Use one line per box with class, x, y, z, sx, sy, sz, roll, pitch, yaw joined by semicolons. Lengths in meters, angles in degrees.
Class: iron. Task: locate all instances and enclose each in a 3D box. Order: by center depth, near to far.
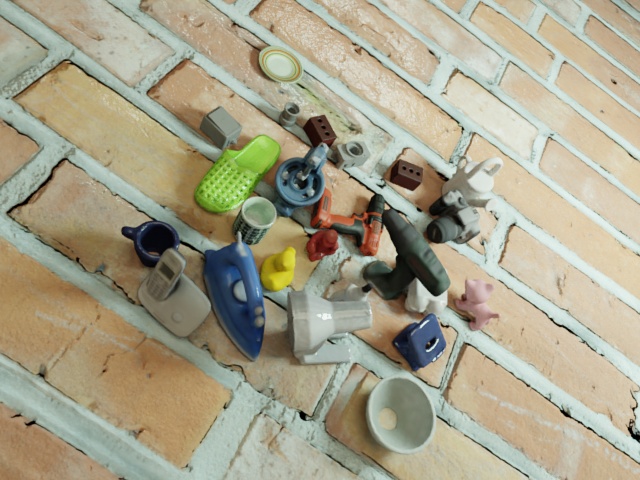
iron;-0.155;0.114;1.197;0.119;0.141;0.258;-11;69;-29

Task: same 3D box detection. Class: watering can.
watering can;0.433;-0.161;1.581;0.101;0.193;0.173;-31;80;-33

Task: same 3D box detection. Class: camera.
camera;0.350;-0.056;1.544;0.137;0.100;0.143;-21;74;-32

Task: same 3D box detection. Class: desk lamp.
desk lamp;0.006;0.181;1.192;0.204;0.213;0.118;3;63;-23

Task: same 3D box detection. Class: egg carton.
egg carton;0.264;0.118;1.432;0.107;0.069;0.150;16;59;-16

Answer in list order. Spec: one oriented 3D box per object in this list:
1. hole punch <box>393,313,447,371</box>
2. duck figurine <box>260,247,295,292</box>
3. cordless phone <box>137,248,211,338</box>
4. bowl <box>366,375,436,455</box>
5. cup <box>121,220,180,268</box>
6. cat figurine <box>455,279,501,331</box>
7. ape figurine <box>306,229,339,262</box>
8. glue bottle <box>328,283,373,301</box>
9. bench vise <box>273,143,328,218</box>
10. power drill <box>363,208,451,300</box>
hole punch;0.246;0.240;1.347;0.109;0.091;0.101;-34;81;-34
duck figurine;-0.087;0.061;1.291;0.077;0.086;0.105;31;56;-6
cordless phone;-0.275;0.100;1.123;0.147;0.184;0.094;41;55;0
bowl;0.163;0.383;1.243;0.168;0.074;0.167;11;60;-19
cup;-0.356;0.014;1.185;0.118;0.094;0.092;20;58;-14
cat figurine;0.406;0.154;1.449;0.067;0.117;0.128;-29;79;-33
ape figurine;0.013;0.005;1.362;0.078;0.092;0.076;18;58;-15
glue bottle;0.075;0.131;1.275;0.078;0.173;0.037;40;55;0
bench vise;-0.035;-0.177;1.358;0.122;0.219;0.207;19;58;-15
power drill;0.189;0.054;1.347;0.229;0.208;0.076;45;55;3
